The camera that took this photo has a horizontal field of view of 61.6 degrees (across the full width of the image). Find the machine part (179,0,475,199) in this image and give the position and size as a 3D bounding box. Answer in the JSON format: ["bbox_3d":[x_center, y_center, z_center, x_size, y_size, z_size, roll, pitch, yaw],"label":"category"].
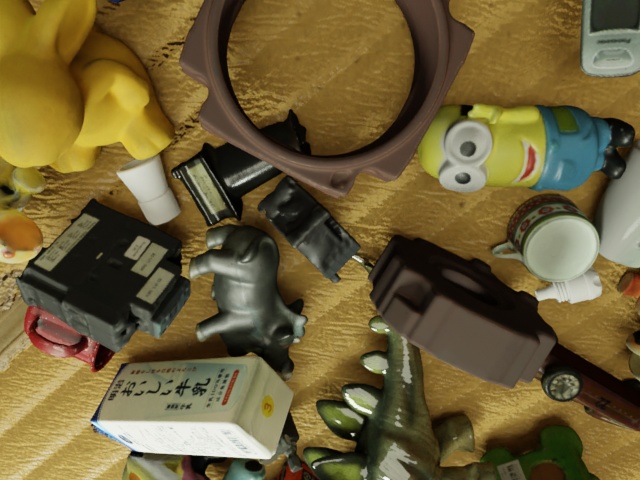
[{"bbox_3d":[0.005,-0.151,0.440,0.201,0.087,0.201,28,96,-7],"label":"machine part"}]

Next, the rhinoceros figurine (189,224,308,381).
[{"bbox_3d":[-0.068,0.068,0.555,0.112,0.073,0.190,-2,123,8],"label":"rhinoceros figurine"}]

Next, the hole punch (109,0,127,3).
[{"bbox_3d":[-0.159,-0.254,0.412,0.116,0.142,0.092,30,137,5],"label":"hole punch"}]

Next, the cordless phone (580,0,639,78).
[{"bbox_3d":[0.190,-0.218,0.412,0.147,0.089,0.184,9,121,34],"label":"cordless phone"}]

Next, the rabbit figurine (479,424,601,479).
[{"bbox_3d":[0.287,0.322,0.619,0.121,0.159,0.170,-30,123,3],"label":"rabbit figurine"}]

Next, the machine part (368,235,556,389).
[{"bbox_3d":[0.129,0.058,0.499,0.179,0.179,0.056,24,109,-7],"label":"machine part"}]

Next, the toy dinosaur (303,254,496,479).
[{"bbox_3d":[0.083,0.251,0.590,0.199,0.105,0.470,3,93,-7],"label":"toy dinosaur"}]

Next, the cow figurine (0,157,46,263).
[{"bbox_3d":[-0.304,-0.035,0.492,0.068,0.167,0.098,11,136,-48],"label":"cow figurine"}]

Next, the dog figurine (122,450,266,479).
[{"bbox_3d":[-0.151,0.356,0.620,0.192,0.108,0.219,14,98,23],"label":"dog figurine"}]

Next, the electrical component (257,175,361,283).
[{"bbox_3d":[-0.001,-0.002,0.523,0.048,0.075,0.119,-45,137,1],"label":"electrical component"}]

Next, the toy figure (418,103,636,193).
[{"bbox_3d":[0.179,-0.083,0.487,0.180,0.089,0.082,-3,100,-6],"label":"toy figure"}]

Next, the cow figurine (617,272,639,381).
[{"bbox_3d":[0.377,0.065,0.537,0.127,0.085,0.194,23,110,0],"label":"cow figurine"}]

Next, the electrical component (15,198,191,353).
[{"bbox_3d":[-0.197,0.037,0.518,0.134,0.115,0.058,27,144,6],"label":"electrical component"}]

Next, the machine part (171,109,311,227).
[{"bbox_3d":[-0.072,-0.071,0.525,0.139,0.039,0.084,-28,100,15],"label":"machine part"}]

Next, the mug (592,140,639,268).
[{"bbox_3d":[0.307,-0.022,0.495,0.081,0.110,0.107,12,126,-8],"label":"mug"}]

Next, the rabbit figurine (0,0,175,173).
[{"bbox_3d":[-0.203,-0.121,0.439,0.122,0.173,0.162,3,116,5],"label":"rabbit figurine"}]

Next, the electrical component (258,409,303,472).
[{"bbox_3d":[-0.058,0.205,0.606,0.078,0.102,0.045,22,117,-33],"label":"electrical component"}]

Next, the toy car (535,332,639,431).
[{"bbox_3d":[0.297,0.163,0.574,0.202,0.089,0.053,30,109,-11],"label":"toy car"}]
